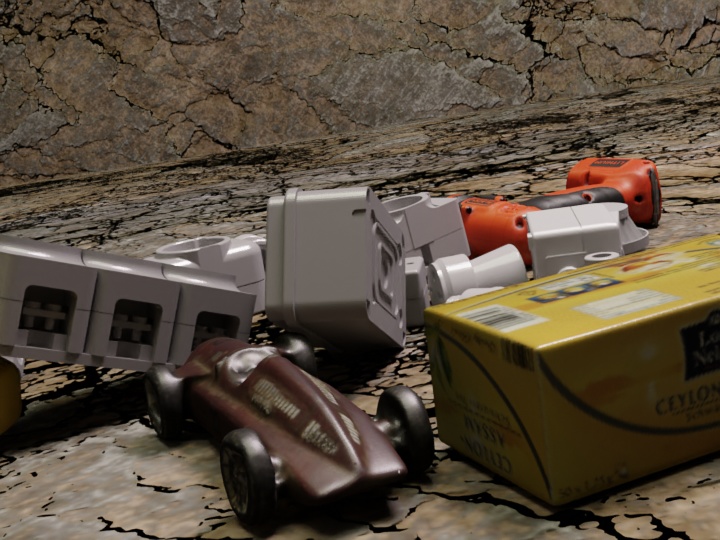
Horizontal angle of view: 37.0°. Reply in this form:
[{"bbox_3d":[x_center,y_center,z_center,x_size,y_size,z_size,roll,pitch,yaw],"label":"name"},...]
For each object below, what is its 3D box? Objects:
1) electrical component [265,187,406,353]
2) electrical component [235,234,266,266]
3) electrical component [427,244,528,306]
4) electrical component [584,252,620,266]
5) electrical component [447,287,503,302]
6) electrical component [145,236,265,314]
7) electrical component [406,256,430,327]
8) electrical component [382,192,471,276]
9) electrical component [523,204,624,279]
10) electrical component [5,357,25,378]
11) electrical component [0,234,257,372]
[{"bbox_3d":[-0.012,0.003,0.628,0.057,0.078,0.113,-3,-14,13],"label":"electrical component"},{"bbox_3d":[-0.089,-0.006,0.900,0.045,0.045,0.055,-12,11,-17],"label":"electrical component"},{"bbox_3d":[0.076,0.010,0.694,0.055,0.045,0.045,-11,11,-9],"label":"electrical component"},{"bbox_3d":[0.126,0.023,0.546,0.043,0.062,0.043,-8,11,2],"label":"electrical component"},{"bbox_3d":[0.067,0.028,0.639,0.061,0.035,0.035,-2,13,40],"label":"electrical component"},{"bbox_3d":[-0.121,0.009,0.811,0.095,0.059,0.054,-16,13,-32],"label":"electrical component"},{"bbox_3d":[0.000,0.000,0.722,0.083,0.075,0.047,-7,11,9],"label":"electrical component"},{"bbox_3d":[0.034,-0.025,0.842,0.089,0.055,0.050,-24,16,-31],"label":"electrical component"},{"bbox_3d":[0.137,-0.002,0.666,0.061,0.061,0.096,-7,11,8],"label":"electrical component"},{"bbox_3d":[-0.257,0.058,0.713,0.062,0.043,0.043,-11,11,-6],"label":"electrical component"},{"bbox_3d":[-0.148,0.021,0.628,0.150,0.061,0.089,11,-2,-35],"label":"electrical component"}]
